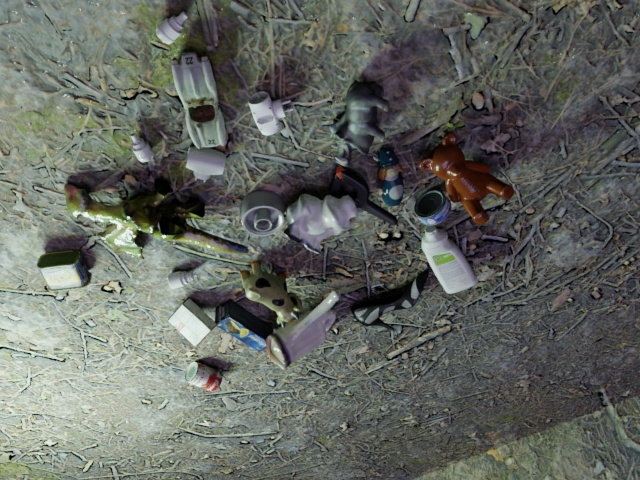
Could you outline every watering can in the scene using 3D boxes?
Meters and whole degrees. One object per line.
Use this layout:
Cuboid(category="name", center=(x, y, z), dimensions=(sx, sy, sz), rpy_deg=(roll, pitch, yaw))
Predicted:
Cuboid(category="watering can", center=(-0.046, 0.255, 1.459), dimensions=(0.226, 0.105, 0.340), rpy_deg=(-30, 158, -22))

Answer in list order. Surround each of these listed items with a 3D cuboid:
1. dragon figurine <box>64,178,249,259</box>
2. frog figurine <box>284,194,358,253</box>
Cuboid(category="dragon figurine", center=(-0.391, -0.020, 1.195), dimensions=(0.240, 0.125, 0.405), rpy_deg=(-24, 135, 38))
Cuboid(category="frog figurine", center=(0.004, -0.060, 1.200), dimensions=(0.136, 0.125, 0.158), rpy_deg=(40, 106, -20))
